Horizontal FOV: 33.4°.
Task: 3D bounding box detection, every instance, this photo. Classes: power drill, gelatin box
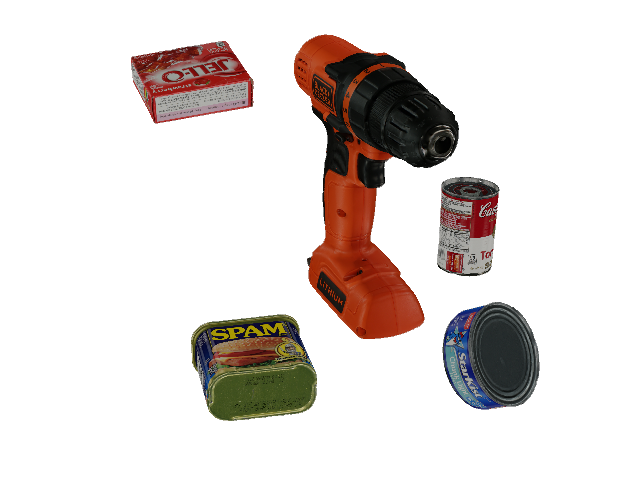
[{"bbox_3d":[0.036,-0.032,0.717,0.057,0.188,0.185,-10,28,-19],"label":"power drill"},{"bbox_3d":[-0.109,-0.136,0.908,0.089,0.030,0.073,-13,40,-17],"label":"gelatin box"}]

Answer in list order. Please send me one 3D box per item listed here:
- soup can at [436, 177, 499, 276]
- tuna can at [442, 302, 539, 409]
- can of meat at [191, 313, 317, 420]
[{"bbox_3d":[0.174,-0.016,1.270,0.068,0.102,0.068,1,23,-1],"label":"soup can"},{"bbox_3d":[0.140,0.096,0.879,0.085,0.086,0.034,0,-13,-42],"label":"tuna can"},{"bbox_3d":[-0.059,0.114,0.954,0.102,0.057,0.084,-5,27,-13],"label":"can of meat"}]
